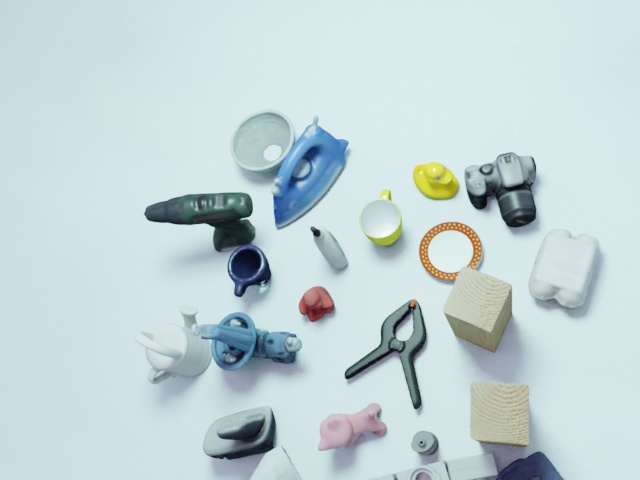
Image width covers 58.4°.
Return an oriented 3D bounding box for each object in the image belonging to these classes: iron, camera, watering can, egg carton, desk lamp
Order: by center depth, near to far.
[{"bbox_3d":[-0.096,0.474,1.042,0.203,0.214,0.117,-36,63,3],"label":"desk lamp"},{"bbox_3d":[0.465,0.053,1.094,0.107,0.069,0.150,16,76,23],"label":"egg carton"},{"bbox_3d":[0.375,-0.098,1.162,0.143,0.101,0.137,-13,67,13],"label":"camera"},{"bbox_3d":[-0.317,0.222,1.219,0.100,0.194,0.173,3,72,20],"label":"watering can"},{"bbox_3d":[-0.048,-0.156,1.301,0.118,0.142,0.258,29,82,25],"label":"iron"}]

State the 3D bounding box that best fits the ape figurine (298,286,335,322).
[{"bbox_3d":[-0.011,0.129,1.210,0.077,0.092,0.076,8,73,21],"label":"ape figurine"}]

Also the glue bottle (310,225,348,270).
[{"bbox_3d":[0.011,0.004,1.204,0.037,0.173,0.078,-29,64,7],"label":"glue bottle"}]

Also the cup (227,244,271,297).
[{"bbox_3d":[-0.151,0.079,1.273,0.091,0.095,0.118,10,74,22],"label":"cup"}]

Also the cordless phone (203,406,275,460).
[{"bbox_3d":[-0.177,0.377,1.121,0.147,0.185,0.094,-20,65,10],"label":"cordless phone"}]

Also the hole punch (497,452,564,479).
[{"bbox_3d":[0.361,0.426,0.978,0.108,0.091,0.101,-37,64,3],"label":"hole punch"}]

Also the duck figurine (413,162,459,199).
[{"bbox_3d":[0.245,-0.139,1.229,0.104,0.086,0.077,30,82,25],"label":"duck figurine"}]

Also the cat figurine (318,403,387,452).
[{"bbox_3d":[0.054,0.355,1.090,0.127,0.118,0.067,-26,64,8],"label":"cat figurine"}]

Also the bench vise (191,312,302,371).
[{"bbox_3d":[-0.149,0.192,1.161,0.207,0.220,0.121,-18,66,11],"label":"bench vise"}]

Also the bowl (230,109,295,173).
[{"bbox_3d":[-0.128,-0.229,1.392,0.167,0.075,0.167,-6,69,16],"label":"bowl"}]

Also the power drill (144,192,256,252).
[{"bbox_3d":[-0.244,-0.044,1.286,0.229,0.209,0.075,-11,67,14],"label":"power drill"}]
